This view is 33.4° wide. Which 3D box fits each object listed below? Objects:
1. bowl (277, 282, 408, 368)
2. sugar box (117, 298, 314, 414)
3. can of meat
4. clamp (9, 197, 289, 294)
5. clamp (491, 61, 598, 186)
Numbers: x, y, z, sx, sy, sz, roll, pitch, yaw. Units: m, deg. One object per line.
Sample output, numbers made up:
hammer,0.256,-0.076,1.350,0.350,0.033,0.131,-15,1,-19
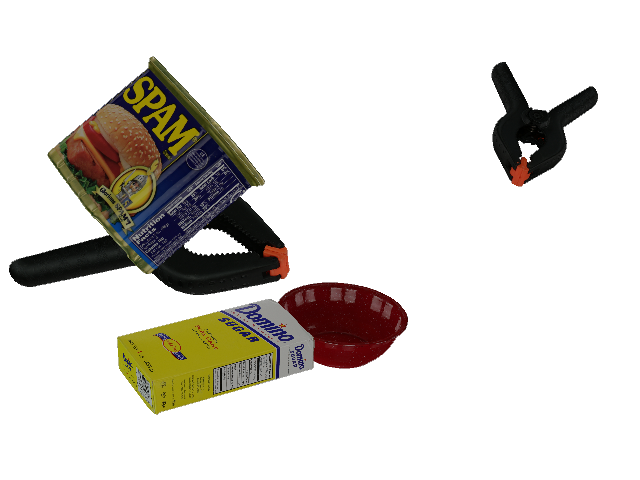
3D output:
bowl,0.025,0.111,1.313,0.162,0.055,0.162,4,24,-2
sugar box,-0.104,0.112,1.067,0.176,0.048,0.093,-16,32,-27
can of meat,-0.095,-0.042,0.603,0.102,0.084,0.057,47,-3,38
clamp,-0.122,-0.017,0.849,0.210,0.164,0.036,10,-33,10
clamp,0.224,-0.131,1.164,0.120,0.039,0.171,20,49,17
